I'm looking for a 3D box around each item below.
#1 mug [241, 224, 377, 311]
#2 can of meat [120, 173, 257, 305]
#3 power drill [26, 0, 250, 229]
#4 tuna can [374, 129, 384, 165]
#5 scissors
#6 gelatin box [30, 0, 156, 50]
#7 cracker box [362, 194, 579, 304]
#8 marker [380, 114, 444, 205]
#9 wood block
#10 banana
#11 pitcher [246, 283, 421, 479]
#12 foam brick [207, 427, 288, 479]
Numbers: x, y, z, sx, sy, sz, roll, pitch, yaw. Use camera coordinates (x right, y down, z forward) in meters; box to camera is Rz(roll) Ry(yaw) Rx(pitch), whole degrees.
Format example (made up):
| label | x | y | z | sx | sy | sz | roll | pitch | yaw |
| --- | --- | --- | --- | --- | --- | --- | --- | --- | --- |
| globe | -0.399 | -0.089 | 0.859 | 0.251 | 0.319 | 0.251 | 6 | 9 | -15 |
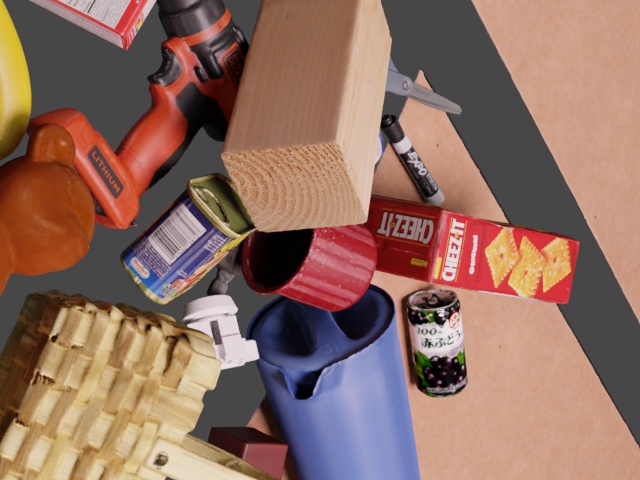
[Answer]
| label | x | y | z | sx | sy | sz | roll | pitch | yaw |
| --- | --- | --- | --- | --- | --- | --- | --- | --- | --- |
| mug | -0.006 | 0.001 | 0.903 | 0.081 | 0.093 | 0.117 | 23 | 60 | -39 |
| can of meat | -0.099 | -0.002 | 0.826 | 0.084 | 0.057 | 0.102 | -42 | 178 | 13 |
| power drill | -0.130 | -0.115 | 0.813 | 0.187 | 0.057 | 0.184 | -46 | 127 | -26 |
| tuna can | 0.013 | -0.090 | 0.936 | 0.033 | 0.086 | 0.086 | -49 | 129 | -26 |
| scissors | 0.075 | -0.169 | 1.025 | 0.201 | 0.016 | 0.096 | -6 | 104 | -43 |
| gelatin box | -0.159 | -0.188 | 0.755 | 0.073 | 0.089 | 0.030 | -63 | 178 | -13 |
| cracker box | 0.114 | 0.006 | 1.000 | 0.213 | 0.164 | 0.072 | 11 | 90 | -45 |
| marker | 0.091 | -0.079 | 1.059 | 0.020 | 0.020 | 0.121 | -53 | 130 | -21 |
| wood block | -0.005 | -0.115 | 0.840 | 0.090 | 0.091 | 0.206 | 66 | 25 | -46 |
| banana | -0.237 | -0.135 | 0.720 | 0.069 | 0.037 | 0.198 | -30 | 119 | -38 |
| pitcher | 0.027 | 0.161 | 0.990 | 0.149 | 0.145 | 0.243 | -27 | 122 | -23 |
| foam brick | -0.070 | 0.210 | 0.950 | 0.051 | 0.053 | 0.078 | 9 | 94 | -44 |
